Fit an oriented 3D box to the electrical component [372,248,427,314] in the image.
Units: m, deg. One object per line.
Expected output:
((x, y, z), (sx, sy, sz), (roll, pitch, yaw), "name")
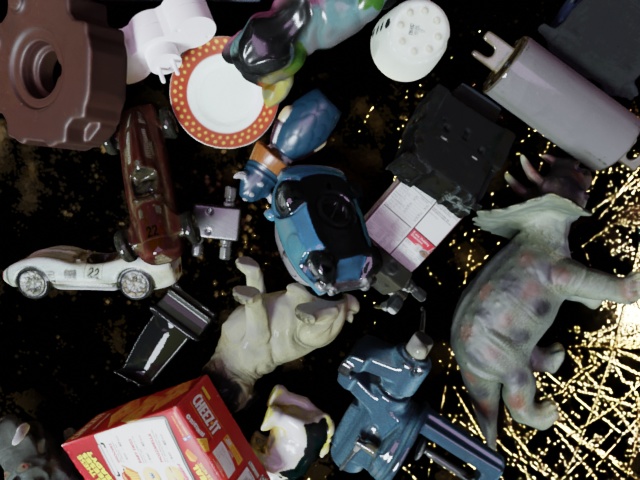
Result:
((0.072, 0.049, 0.660), (0.102, 0.078, 0.045), (40, 72, -12), "electrical component")

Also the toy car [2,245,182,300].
((-0.269, 0.035, 0.643), (0.202, 0.073, 0.056), (1, 102, -2), "toy car")

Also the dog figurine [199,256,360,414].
((-0.054, 0.134, 0.662), (0.172, 0.121, 0.190), (15, 112, 0), "dog figurine")

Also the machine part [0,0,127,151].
((-0.290, -0.183, 0.588), (0.180, 0.056, 0.179), (3, 98, 25), "machine part")

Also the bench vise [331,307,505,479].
((0.124, 0.225, 0.648), (0.241, 0.129, 0.223), (31, 104, 12), "bench vise")

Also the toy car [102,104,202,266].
((-0.197, -0.069, 0.614), (0.089, 0.053, 0.202), (-15, 75, 1), "toy car")

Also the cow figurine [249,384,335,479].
((-0.048, 0.275, 0.683), (0.098, 0.068, 0.167), (22, 109, -3), "cow figurine")

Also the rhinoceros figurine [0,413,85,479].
((-0.342, 0.292, 0.662), (0.073, 0.112, 0.190), (-26, 106, 5), "rhinoceros figurine")

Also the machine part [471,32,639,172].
((0.280, -0.156, 0.627), (0.243, 0.079, 0.079), (34, 96, -7), "machine part")

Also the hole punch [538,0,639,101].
((0.334, -0.247, 0.620), (0.142, 0.092, 0.115), (31, 126, -8), "hole punch")

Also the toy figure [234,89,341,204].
((-0.040, -0.108, 0.637), (0.064, 0.058, 0.154), (44, 99, -3), "toy figure")

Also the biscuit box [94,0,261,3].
((-0.169, -0.306, 0.601), (0.203, 0.063, 0.059), (0, 97, -2), "biscuit box")

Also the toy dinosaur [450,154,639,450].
((0.231, 0.088, 0.648), (0.192, 0.131, 0.404), (27, 101, 7), "toy dinosaur")

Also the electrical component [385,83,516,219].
((0.154, -0.111, 0.620), (0.115, 0.058, 0.134), (30, 73, -10), "electrical component")

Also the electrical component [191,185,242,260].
((-0.130, -0.023, 0.664), (0.063, 0.021, 0.094), (7, 101, -3), "electrical component")

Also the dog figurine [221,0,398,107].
((-0.007, -0.249, 0.587), (0.219, 0.191, 0.108), (-36, 103, 31), "dog figurine")

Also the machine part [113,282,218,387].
((-0.196, 0.126, 0.677), (0.084, 0.039, 0.139), (39, 94, -12), "machine part")

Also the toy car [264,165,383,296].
((-0.001, -0.002, 0.626), (0.109, 0.103, 0.162), (-7, 66, -32), "toy car")
